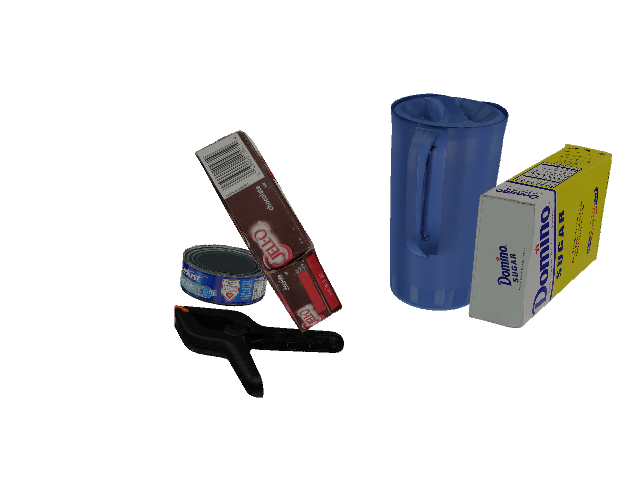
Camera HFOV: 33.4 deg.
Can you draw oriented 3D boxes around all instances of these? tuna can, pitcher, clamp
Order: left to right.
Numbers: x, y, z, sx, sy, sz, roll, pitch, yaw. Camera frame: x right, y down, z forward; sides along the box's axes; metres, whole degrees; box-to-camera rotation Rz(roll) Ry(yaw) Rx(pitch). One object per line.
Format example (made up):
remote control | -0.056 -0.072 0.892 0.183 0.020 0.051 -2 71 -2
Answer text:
tuna can | -0.094 0.034 1.046 0.086 0.034 0.086 9 17 -3
clamp | -0.099 0.122 1.261 0.210 0.036 0.164 14 23 27
pitcher | 0.138 -0.041 1.250 0.149 0.243 0.145 -7 25 -21

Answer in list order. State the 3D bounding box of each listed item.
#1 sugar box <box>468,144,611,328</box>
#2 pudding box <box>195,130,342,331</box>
sugar box | 0.166 -0.007 0.789 0.048 0.093 0.175 12 22 26
pudding box | -0.033 -0.006 0.709 0.039 0.113 0.090 -28 -32 -3
